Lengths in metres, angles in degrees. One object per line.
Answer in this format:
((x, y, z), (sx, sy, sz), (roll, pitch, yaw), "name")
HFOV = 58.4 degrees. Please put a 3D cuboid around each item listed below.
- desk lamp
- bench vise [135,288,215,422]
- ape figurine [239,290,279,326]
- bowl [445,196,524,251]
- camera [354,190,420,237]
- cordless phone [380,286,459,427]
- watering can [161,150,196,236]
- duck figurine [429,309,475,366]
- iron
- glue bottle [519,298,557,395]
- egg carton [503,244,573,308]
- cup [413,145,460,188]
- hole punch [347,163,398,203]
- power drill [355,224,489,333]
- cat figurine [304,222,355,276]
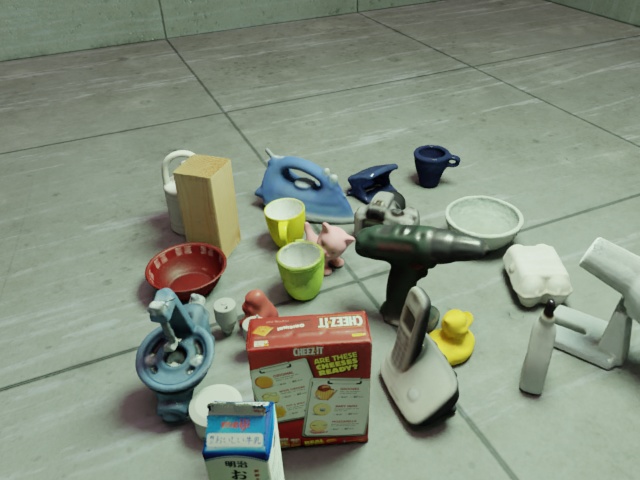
((0.490, 0.106, 0.934), (0.202, 0.214, 0.118), (22, 41, 30), "desk lamp")
((-0.234, 0.145, 0.906), (0.121, 0.220, 0.207), (-9, 36, -10), "bench vise")
((-0.114, 0.127, 1.038), (0.076, 0.092, 0.077), (-2, 35, 0), "ape figurine")
((0.354, -0.025, 1.251), (0.167, 0.075, 0.167), (-1, 35, 1), "bowl")
((0.162, -0.061, 1.289), (0.142, 0.101, 0.137), (13, 37, 20), "camera")
((0.155, 0.176, 0.875), (0.094, 0.185, 0.147), (-13, 36, -16), "cordless phone")
((-0.308, -0.120, 1.312), (0.101, 0.194, 0.172), (-19, 38, -22), "watering can")
((0.224, 0.160, 0.981), (0.105, 0.086, 0.077), (-23, 40, -28), "duck figurine")
((-0.029, -0.132, 1.363), (0.257, 0.141, 0.119), (16, 39, 24), "iron")
((0.348, 0.159, 0.901), (0.037, 0.173, 0.078), (11, 37, 18), "glue bottle")
((0.421, 0.066, 1.122), (0.107, 0.069, 0.150), (-2, 35, 1), "egg carton")
((0.296, -0.182, 1.461), (0.117, 0.095, 0.092), (10, 37, 17), "cup")
((0.129, -0.154, 1.432), (0.109, 0.091, 0.100), (-25, 41, -30), "hole punch")
((0.173, 0.061, 1.018), (0.229, 0.209, 0.076), (14, 38, 22), "power drill")
((0.011, 0.004, 1.186), (0.067, 0.118, 0.127), (-30, 44, -34), "cat figurine")
